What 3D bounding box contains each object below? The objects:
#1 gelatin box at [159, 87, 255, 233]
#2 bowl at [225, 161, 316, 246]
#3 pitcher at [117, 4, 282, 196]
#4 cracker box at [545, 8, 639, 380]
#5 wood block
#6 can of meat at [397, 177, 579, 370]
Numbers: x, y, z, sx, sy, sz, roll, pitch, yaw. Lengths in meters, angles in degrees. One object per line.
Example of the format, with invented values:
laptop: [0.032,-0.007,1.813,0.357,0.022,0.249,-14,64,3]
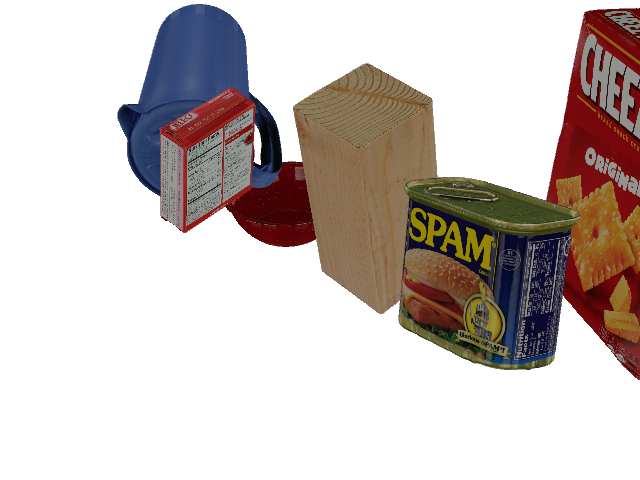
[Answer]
gelatin box: [-0.084,-0.060,0.791,0.030,0.089,0.073,34,51,25]
bowl: [-0.042,-0.038,1.335,0.162,0.055,0.162,-1,32,1]
pitcher: [-0.130,-0.159,1.199,0.145,0.149,0.243,-13,39,8]
cracker box: [0.228,-0.034,0.747,0.072,0.214,0.164,-6,33,-16]
wood block: [0.049,-0.045,0.989,0.090,0.206,0.091,-34,48,-23]
can of meat: [0.089,0.017,0.593,0.057,0.084,0.102,-8,20,-34]
